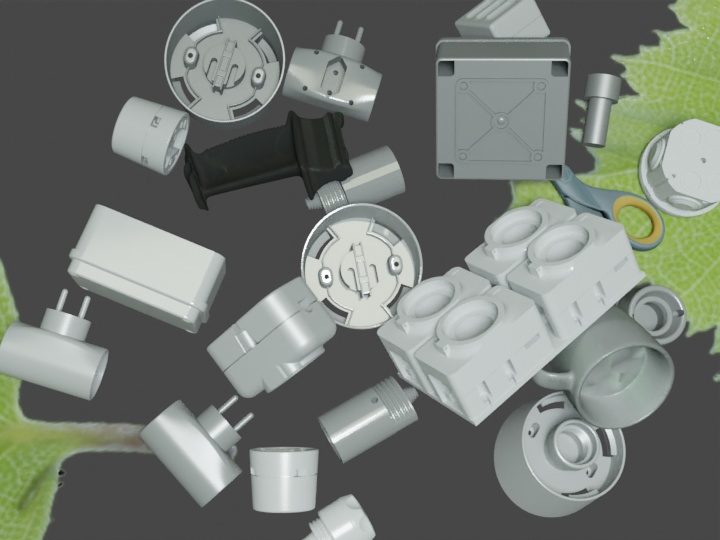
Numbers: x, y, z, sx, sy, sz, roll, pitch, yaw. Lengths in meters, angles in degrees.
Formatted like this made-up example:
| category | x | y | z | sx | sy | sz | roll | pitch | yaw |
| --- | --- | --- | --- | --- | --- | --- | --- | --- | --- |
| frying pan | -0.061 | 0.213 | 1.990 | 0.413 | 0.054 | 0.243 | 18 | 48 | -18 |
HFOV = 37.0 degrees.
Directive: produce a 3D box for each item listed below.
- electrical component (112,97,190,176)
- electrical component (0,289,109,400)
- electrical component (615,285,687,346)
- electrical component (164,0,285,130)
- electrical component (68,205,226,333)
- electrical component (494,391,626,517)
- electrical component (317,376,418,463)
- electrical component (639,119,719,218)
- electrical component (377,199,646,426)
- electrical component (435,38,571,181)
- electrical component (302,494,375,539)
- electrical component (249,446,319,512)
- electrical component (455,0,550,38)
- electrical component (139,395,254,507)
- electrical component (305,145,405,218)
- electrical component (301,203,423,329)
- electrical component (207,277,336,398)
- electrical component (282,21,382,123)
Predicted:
| category | x | y | z | sx | sy | sz | roll | pitch | yaw |
| --- | --- | --- | --- | --- | --- | --- | --- | --- | --- |
| electrical component | -0.174 | -0.112 | 0.890 | 0.047 | 0.055 | 0.055 | 21 | 80 | 2 |
| electrical component | -0.240 | 0.055 | 0.863 | 0.077 | 0.044 | 0.079 | 18 | 80 | -2 |
| electrical component | 0.244 | 0.040 | 0.909 | 0.055 | 0.047 | 0.055 | 1 | 81 | -5 |
| electrical component | -0.112 | -0.169 | 0.898 | 0.099 | 0.064 | 0.099 | 1 | 81 | -5 |
| electrical component | -0.169 | 0.001 | 0.861 | 0.113 | 0.078 | 0.057 | 23 | 77 | -2 |
| electrical component | 0.166 | 0.150 | 0.889 | 0.099 | 0.064 | 0.099 | 5 | 69 | -12 |
| electrical component | 0.011 | 0.119 | 0.877 | 0.081 | 0.043 | 0.043 | -29 | 85 | -9 |
| electrical component | 0.287 | -0.088 | 0.931 | 0.080 | 0.051 | 0.080 | 1 | 81 | -5 |
| electrical component | 0.117 | 0.024 | 0.852 | 0.186 | 0.105 | 0.060 | -39 | 122 | -16 |
| electrical component | 0.116 | -0.132 | 0.885 | 0.109 | 0.056 | 0.108 | 1 | 120 | 7 |
| electrical component | -0.022 | 0.211 | 0.860 | 0.062 | 0.043 | 0.043 | -30 | 85 | -8 |
| electrical component | -0.061 | 0.167 | 0.859 | 0.055 | 0.055 | 0.047 | 0 | 85 | -5 |
| electrical component | 0.131 | -0.193 | 0.929 | 0.047 | 0.066 | 0.076 | -38 | 116 | -9 |
| electrical component | -0.122 | 0.134 | 0.862 | 0.079 | 0.044 | 0.077 | -41 | 87 | -10 |
| electrical component | -0.008 | -0.070 | 0.904 | 0.081 | 0.043 | 0.043 | -23 | 84 | -8 |
| electrical component | 0.000 | 0.000 | 0.884 | 0.099 | 0.064 | 0.099 | 1 | 81 | -5 |
| electrical component | -0.068 | 0.057 | 0.854 | 0.095 | 0.054 | 0.059 | -39 | 86 | 34 |
| electrical component | -0.019 | -0.174 | 0.919 | 0.077 | 0.043 | 0.079 | 17 | 80 | -3 |
